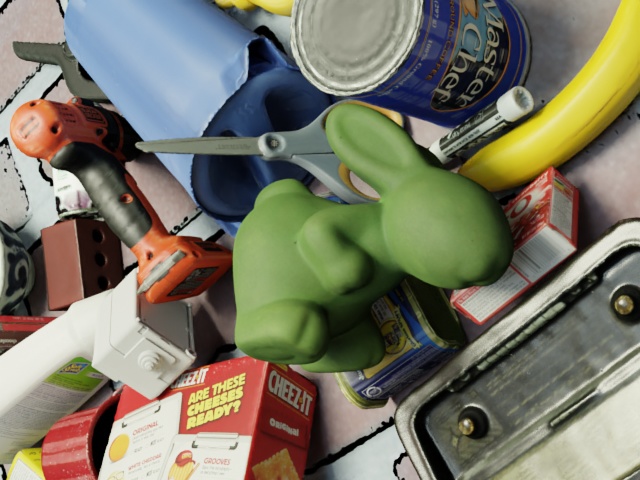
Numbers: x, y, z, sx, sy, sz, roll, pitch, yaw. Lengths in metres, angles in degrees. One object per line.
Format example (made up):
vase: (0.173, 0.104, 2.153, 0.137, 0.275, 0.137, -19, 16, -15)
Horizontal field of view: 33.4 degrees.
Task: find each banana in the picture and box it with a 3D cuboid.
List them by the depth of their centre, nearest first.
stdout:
banana: (0.166, -0.093, 0.697, 0.198, 0.037, 0.070, -52, 32, 20)

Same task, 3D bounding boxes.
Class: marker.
marker: (0.100, -0.071, 0.732, 0.121, 0.020, 0.020, -33, 65, 53)

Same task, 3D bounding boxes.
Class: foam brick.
foam brick: (-0.216, 0.023, 0.974, 0.051, 0.052, 0.078, -17, 76, 36)

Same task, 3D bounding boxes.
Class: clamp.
clamp: (-0.221, -0.194, 1.007, 0.172, 0.039, 0.120, 37, 114, 29)

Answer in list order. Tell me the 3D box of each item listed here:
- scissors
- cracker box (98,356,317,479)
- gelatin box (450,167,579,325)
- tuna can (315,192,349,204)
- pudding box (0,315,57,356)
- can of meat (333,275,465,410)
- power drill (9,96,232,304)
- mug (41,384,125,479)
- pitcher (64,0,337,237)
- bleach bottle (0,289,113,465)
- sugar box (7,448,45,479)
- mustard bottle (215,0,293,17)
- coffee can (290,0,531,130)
scissors: (-0.020, -0.050, 0.748, 0.096, 0.201, 0.016, 65, 152, 14)
cracker box: (-0.096, 0.205, 0.803, 0.164, 0.072, 0.213, -16, 49, 35)
gelatin box: (0.125, 0.004, 0.689, 0.030, 0.073, 0.089, 39, 124, -11)
tuna can: (-0.005, 0.001, 0.789, 0.086, 0.085, 0.034, -37, 66, 30)
pudding box: (-0.308, 0.108, 1.015, 0.114, 0.089, 0.039, -29, 67, 33)
can of meat: (0.045, 0.056, 0.764, 0.084, 0.057, 0.102, -39, 64, 26)
power drill: (-0.153, -0.036, 0.881, 0.057, 0.184, 0.188, -44, 80, 14)
mug: (-0.181, 0.174, 0.919, 0.082, 0.093, 0.117, -20, 43, 40)
pitcher: (-0.108, -0.123, 0.865, 0.149, 0.144, 0.243, -52, 53, 8)
bleach bottle: (-0.231, 0.116, 0.961, 0.251, 0.102, 0.068, -35, 61, 22)
sugar box: (-0.222, 0.270, 0.962, 0.176, 0.048, 0.093, 28, 103, 33)
mustard bottle: (-0.010, -0.228, 0.830, 0.192, 0.058, 0.096, -22, 72, 35)
coffee can: (0.063, -0.134, 0.712, 0.103, 0.140, 0.103, -4, 83, 38)
